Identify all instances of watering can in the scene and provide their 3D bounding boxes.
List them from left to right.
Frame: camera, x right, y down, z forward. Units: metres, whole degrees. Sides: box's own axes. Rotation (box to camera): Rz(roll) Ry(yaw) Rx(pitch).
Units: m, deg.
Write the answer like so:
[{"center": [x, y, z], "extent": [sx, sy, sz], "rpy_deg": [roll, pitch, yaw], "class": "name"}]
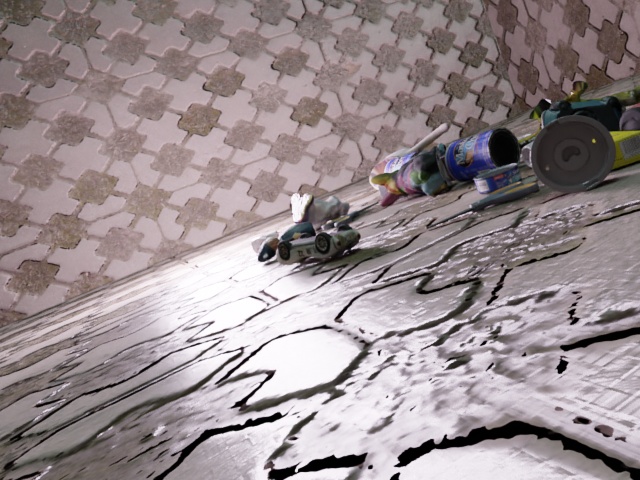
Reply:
[{"center": [0.305, -0.285, 1.838], "extent": [0.341, 0.104, 0.227], "rpy_deg": [-45, -6, 36], "class": "watering can"}]

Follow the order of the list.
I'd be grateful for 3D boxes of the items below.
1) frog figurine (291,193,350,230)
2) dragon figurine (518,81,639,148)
[{"center": [0.005, -0.076, 1.508], "extent": [0.159, 0.125, 0.135], "rpy_deg": [16, -25, -30], "class": "frog figurine"}, {"center": [0.584, -0.257, 1.198], "extent": [0.243, 0.123, 0.405], "rpy_deg": [-5, -13, -33], "class": "dragon figurine"}]
